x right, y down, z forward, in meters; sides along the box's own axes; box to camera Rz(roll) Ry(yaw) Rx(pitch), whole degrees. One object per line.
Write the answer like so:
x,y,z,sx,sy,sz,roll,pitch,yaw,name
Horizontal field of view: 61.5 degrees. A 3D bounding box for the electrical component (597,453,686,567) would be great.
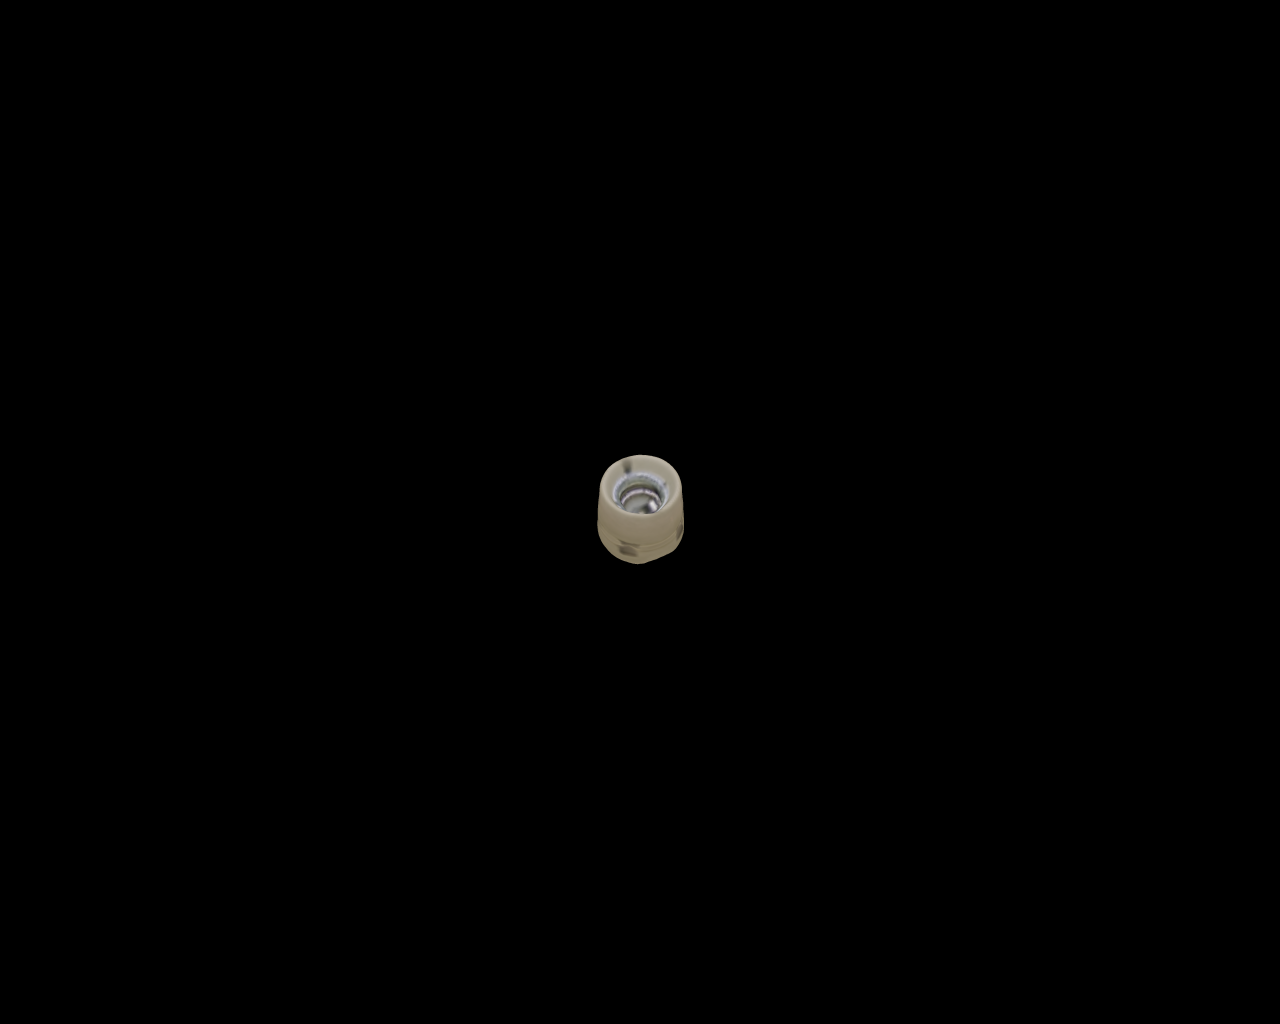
0.001,-0.003,0.650,0.055,0.055,0.047,0,-36,0,electrical component
